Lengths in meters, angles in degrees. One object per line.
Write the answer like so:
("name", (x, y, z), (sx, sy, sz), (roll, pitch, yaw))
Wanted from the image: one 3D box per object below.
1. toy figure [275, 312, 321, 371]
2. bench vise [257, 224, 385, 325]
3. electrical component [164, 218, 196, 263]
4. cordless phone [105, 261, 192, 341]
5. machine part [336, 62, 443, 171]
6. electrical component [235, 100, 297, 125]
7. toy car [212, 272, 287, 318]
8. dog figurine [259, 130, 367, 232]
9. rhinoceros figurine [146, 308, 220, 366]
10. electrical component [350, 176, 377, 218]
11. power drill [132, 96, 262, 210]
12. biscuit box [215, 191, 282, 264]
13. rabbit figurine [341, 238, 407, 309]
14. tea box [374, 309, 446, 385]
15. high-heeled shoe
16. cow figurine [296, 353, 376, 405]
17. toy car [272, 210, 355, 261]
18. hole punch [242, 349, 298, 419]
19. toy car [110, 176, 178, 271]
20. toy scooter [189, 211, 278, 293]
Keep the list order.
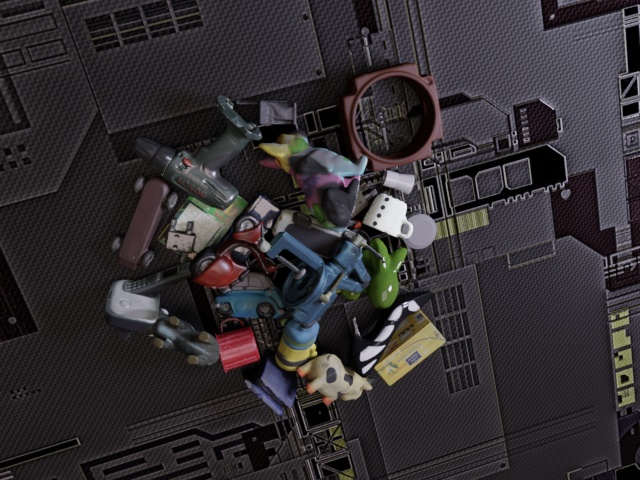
("toy figure", (-0.052, 0.219, 1.195), (0.089, 0.082, 0.180), (-12, 142, -23))
("bench vise", (-0.016, 0.051, 1.069), (0.240, 0.129, 0.223), (37, 103, -30))
("electrical component", (-0.297, 0.002, 1.133), (0.063, 0.021, 0.094), (10, 105, -13))
("cordless phone", (-0.340, 0.114, 1.108), (0.184, 0.147, 0.088), (-24, 117, -1))
("machine part", (0.146, -0.255, 1.122), (0.201, 0.087, 0.201), (-15, 106, -5))
("electrical component", (-0.109, -0.257, 1.082), (0.119, 0.075, 0.047), (-3, 106, -13))
("toy car", (-0.150, 0.120, 1.176), (0.162, 0.109, 0.103), (3, 82, 0))
("dog figurine", (-0.026, -0.127, 1.091), (0.219, 0.108, 0.191), (16, 70, 2))
("rhinoceros figurine", (-0.297, 0.200, 1.143), (0.190, 0.112, 0.073), (23, 85, 16))
("electrical component", (0.066, -0.095, 1.177), (0.102, 0.045, 0.078), (-44, 136, 7))
("power drill", (-0.233, -0.183, 1.061), (0.232, 0.086, 0.207), (41, 103, -8))
("biscuit box", (-0.165, -0.005, 1.151), (0.062, 0.059, 0.202), (36, 96, -18))
("rabbit figurine", (0.135, 0.082, 1.169), (0.121, 0.170, 0.159), (17, 103, -15))
("tea box", (0.198, 0.249, 1.267), (0.169, 0.098, 0.068), (-40, 108, 4))
("high-heeled shoe", (0.171, 0.213, 1.235), (0.249, 0.086, 0.145), (-17, 97, -19))
("cow figurine", (0.045, 0.319, 1.247), (0.127, 0.086, 0.194), (-35, 138, 5))
("toy car", (-0.002, -0.003, 1.140), (0.201, 0.056, 0.073), (20, 112, -20))
("hole punch", (-0.107, 0.325, 1.230), (0.092, 0.116, 0.142), (-41, 109, -5))
("toy car", (-0.363, -0.035, 1.111), (0.089, 0.053, 0.202), (24, 102, 0))
("toy scooter", (-0.166, 0.044, 1.095), (0.184, 0.075, 0.135), (-43, 109, -1))
